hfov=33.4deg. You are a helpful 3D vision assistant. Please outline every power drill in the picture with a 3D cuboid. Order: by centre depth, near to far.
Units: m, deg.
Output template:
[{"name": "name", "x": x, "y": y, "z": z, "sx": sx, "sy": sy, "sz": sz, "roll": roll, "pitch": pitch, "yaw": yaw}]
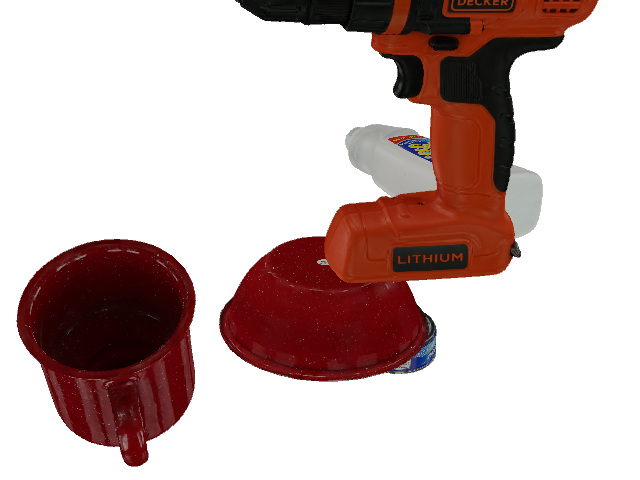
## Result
[{"name": "power drill", "x": 0.044, "y": -0.069, "z": 0.555, "sx": 0.184, "sy": 0.188, "sz": 0.057, "roll": -2, "pitch": 32, "yaw": -9}]

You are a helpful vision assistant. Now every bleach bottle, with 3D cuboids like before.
[{"name": "bleach bottle", "x": 0.097, "y": -0.067, "z": 1.041, "sx": 0.102, "sy": 0.068, "sz": 0.251, "roll": -9, "pitch": 23, "yaw": -31}]

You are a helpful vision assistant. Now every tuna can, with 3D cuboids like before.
[{"name": "tuna can", "x": 0.083, "y": 0.106, "z": 1.156, "sx": 0.086, "sy": 0.034, "sz": 0.086, "roll": 0, "pitch": 29, "yaw": 0}]

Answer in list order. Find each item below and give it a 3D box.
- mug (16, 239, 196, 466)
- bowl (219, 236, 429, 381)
[{"name": "mug", "x": -0.109, "y": 0.069, "z": 0.581, "sx": 0.093, "sy": 0.117, "sz": 0.081, "roll": -13, "pitch": -40, "yaw": -12}, {"name": "bowl", "x": 0.004, "y": 0.040, "z": 0.810, "sx": 0.162, "sy": 0.055, "sz": 0.162, "roll": 1, "pitch": 26, "yaw": -1}]
